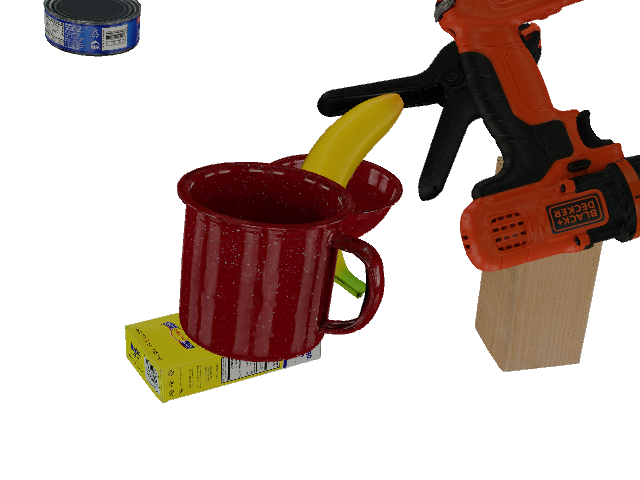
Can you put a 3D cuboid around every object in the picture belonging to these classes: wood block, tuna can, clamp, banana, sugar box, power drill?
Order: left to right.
[{"bbox_3d":[-0.205,-0.197,0.960,0.086,0.034,0.086,5,32,-4],"label":"tuna can"},{"bbox_3d":[-0.096,0.101,1.069,0.176,0.048,0.093,-16,33,-27],"label":"sugar box"},{"bbox_3d":[0.015,-0.041,0.812,0.069,0.197,0.037,15,-34,-2],"label":"banana"},{"bbox_3d":[0.122,-0.126,0.960,0.210,0.165,0.036,-29,-39,-9],"label":"clamp"},{"bbox_3d":[0.224,0.023,1.096,0.090,0.206,0.090,-5,30,-12],"label":"wood block"},{"bbox_3d":[0.161,-0.087,0.674,0.184,0.187,0.057,-16,-1,-5],"label":"power drill"}]

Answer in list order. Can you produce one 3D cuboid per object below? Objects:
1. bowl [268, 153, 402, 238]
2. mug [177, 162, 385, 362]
[{"bbox_3d":[0.009,-0.043,1.200,0.162,0.055,0.162,5,27,-3],"label":"bowl"},{"bbox_3d":[-0.022,0.015,0.566,0.117,0.081,0.093,15,24,17],"label":"mug"}]
